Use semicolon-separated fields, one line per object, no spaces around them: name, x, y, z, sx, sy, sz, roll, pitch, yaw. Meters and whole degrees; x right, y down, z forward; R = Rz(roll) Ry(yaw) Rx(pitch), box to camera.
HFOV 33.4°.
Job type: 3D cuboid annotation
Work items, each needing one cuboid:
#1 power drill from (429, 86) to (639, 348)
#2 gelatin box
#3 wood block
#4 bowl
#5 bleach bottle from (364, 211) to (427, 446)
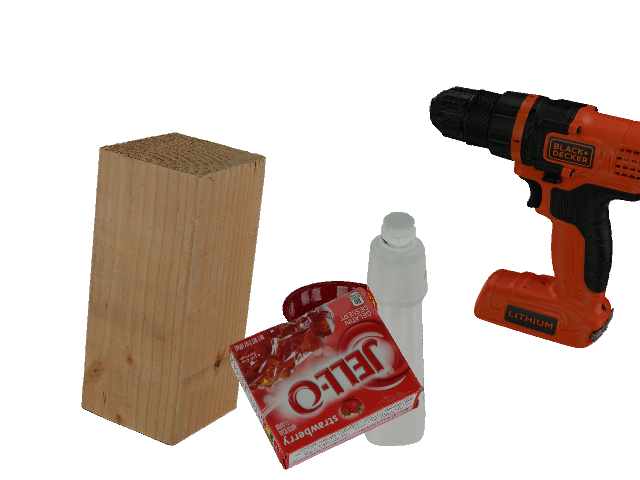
power drill;0.164;-0.020;0.817;0.185;0.188;0.057;17;34;26
gelatin box;0.003;0.077;0.607;0.089;0.073;0.030;-23;-27;-14
wood block;-0.110;0.033;0.798;0.090;0.206;0.090;17;20;26
bowl;0.033;0.109;1.302;0.162;0.055;0.162;4;25;-2
bleach bottle;0.071;0.078;1.027;0.068;0.251;0.102;-3;36;-3
